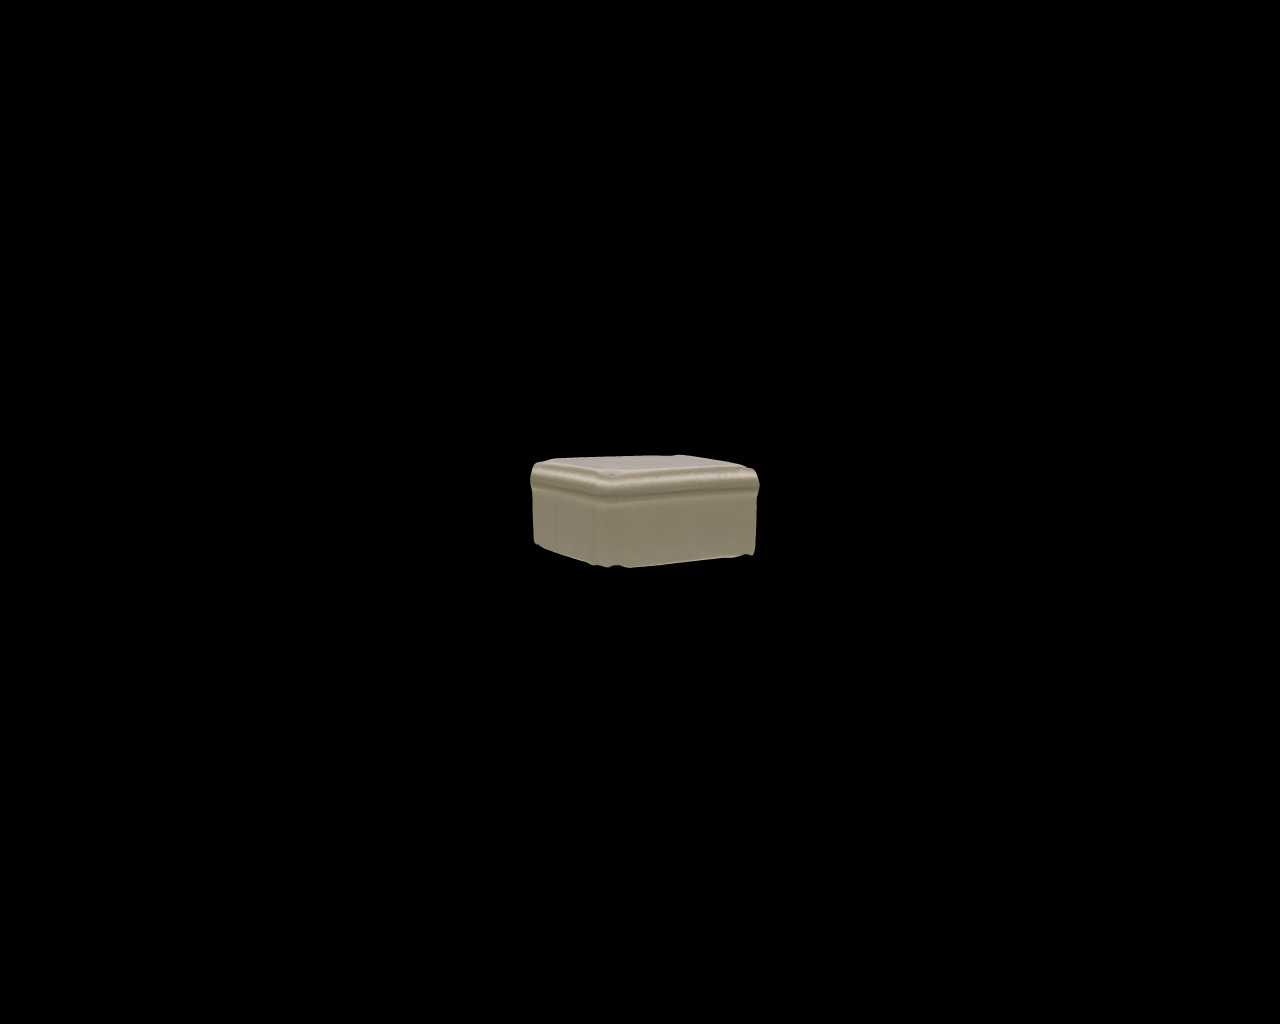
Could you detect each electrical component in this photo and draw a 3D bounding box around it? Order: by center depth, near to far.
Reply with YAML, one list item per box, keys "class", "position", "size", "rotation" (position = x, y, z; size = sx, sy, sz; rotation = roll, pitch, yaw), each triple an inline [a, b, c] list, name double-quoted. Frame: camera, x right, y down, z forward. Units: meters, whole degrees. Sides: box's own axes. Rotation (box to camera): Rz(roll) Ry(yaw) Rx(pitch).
- class: "electrical component"
  position: [0.001, -0.003, 0.650]
  size: [0.109, 0.056, 0.109]
  rotation: [-4, 8, -27]
